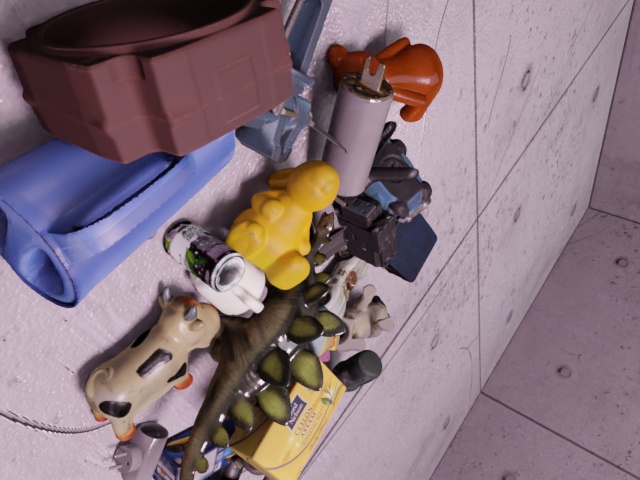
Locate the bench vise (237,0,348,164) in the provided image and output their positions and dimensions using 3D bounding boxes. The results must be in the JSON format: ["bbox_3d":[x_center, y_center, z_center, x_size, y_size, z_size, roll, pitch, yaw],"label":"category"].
[{"bbox_3d":[-0.040,-0.217,0.662,0.223,0.129,0.240,5,114,-55],"label":"bench vise"}]

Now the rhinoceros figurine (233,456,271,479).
[{"bbox_3d":[-0.079,0.355,0.899,0.112,0.073,0.190,-44,154,-10],"label":"rhinoceros figurine"}]

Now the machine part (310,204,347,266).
[{"bbox_3d":[0.000,-0.031,0.882,0.084,0.039,0.138,-28,113,-26],"label":"machine part"}]

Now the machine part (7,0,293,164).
[{"bbox_3d":[-0.141,-0.158,0.473,0.201,0.202,0.087,-39,136,-35],"label":"machine part"}]

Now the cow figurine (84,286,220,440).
[{"bbox_3d":[-0.212,0.147,0.695,0.195,0.086,0.127,-39,144,-33],"label":"cow figurine"}]

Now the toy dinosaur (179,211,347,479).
[{"bbox_3d":[-0.089,0.156,0.766,0.471,0.199,0.105,-58,140,-14],"label":"toy dinosaur"}]

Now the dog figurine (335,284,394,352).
[{"bbox_3d":[0.070,0.179,1.132,0.172,0.121,0.190,-16,165,0],"label":"dog figurine"}]

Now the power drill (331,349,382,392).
[{"bbox_3d":[0.012,0.302,1.085,0.207,0.086,0.232,-12,159,-36],"label":"power drill"}]

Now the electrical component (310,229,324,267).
[{"bbox_3d":[-0.003,-0.002,0.930,0.102,0.045,0.078,-49,146,-25],"label":"electrical component"}]

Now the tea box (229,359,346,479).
[{"bbox_3d":[-0.045,0.258,0.793,0.098,0.068,0.169,51,59,-32],"label":"tea box"}]

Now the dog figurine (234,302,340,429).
[{"bbox_3d":[-0.078,0.209,0.896,0.219,0.108,0.191,-37,159,-32],"label":"dog figurine"}]

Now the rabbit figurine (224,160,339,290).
[{"bbox_3d":[-0.034,-0.040,0.745,0.173,0.122,0.162,-49,-167,22],"label":"rabbit figurine"}]

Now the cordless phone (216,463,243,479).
[{"bbox_3d":[-0.174,0.417,0.954,0.146,0.089,0.184,38,68,-57],"label":"cordless phone"}]

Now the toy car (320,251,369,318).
[{"bbox_3d":[0.039,0.087,1.020,0.202,0.056,0.073,-59,150,-34],"label":"toy car"}]

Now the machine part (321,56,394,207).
[{"bbox_3d":[0.048,-0.149,0.778,0.079,0.079,0.243,-35,152,-39],"label":"machine part"}]

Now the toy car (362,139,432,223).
[{"bbox_3d":[0.122,-0.103,0.978,0.109,0.161,0.103,-38,179,-19],"label":"toy car"}]

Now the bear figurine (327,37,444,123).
[{"bbox_3d":[0.096,-0.250,0.864,0.196,0.120,0.132,-17,174,-20],"label":"bear figurine"}]

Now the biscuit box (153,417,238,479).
[{"bbox_3d":[-0.177,0.337,0.891,0.202,0.063,0.059,-12,121,-53],"label":"biscuit box"}]

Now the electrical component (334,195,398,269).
[{"bbox_3d":[0.077,-0.021,0.968,0.058,0.115,0.134,-50,146,-27],"label":"electrical component"}]

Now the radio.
[{"bbox_3d":[0.172,0.000,1.165,0.131,0.073,0.229,-61,146,-5],"label":"radio"}]
